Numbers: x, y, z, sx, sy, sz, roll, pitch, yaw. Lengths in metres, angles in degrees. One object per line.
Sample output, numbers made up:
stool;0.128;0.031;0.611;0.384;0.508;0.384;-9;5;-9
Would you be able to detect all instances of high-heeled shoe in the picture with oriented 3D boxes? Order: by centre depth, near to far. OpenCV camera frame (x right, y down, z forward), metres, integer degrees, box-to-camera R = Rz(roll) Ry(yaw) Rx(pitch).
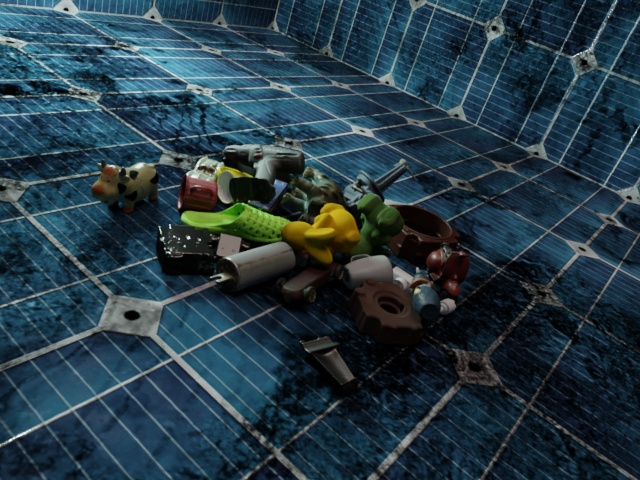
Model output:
high-heeled shoe;-0.186;-0.215;1.608;0.249;0.086;0.145;21;14;2

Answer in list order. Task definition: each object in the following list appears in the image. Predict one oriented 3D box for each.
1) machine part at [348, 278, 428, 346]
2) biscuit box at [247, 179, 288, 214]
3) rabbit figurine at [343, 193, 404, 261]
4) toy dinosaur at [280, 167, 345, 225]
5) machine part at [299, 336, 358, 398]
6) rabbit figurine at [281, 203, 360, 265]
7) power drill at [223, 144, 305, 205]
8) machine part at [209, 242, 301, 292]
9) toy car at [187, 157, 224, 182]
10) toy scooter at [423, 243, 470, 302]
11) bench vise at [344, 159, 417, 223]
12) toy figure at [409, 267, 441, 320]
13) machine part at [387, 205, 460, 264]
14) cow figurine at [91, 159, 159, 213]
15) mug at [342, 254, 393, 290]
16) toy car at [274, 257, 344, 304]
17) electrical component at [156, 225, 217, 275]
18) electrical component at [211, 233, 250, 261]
machine part;0.151;0.157;1.184;0.179;0.056;0.179;15;30;-9
biscuit box;-0.144;-0.104;1.452;0.059;0.062;0.203;21;29;1
rabbit figurine;0.124;-0.010;1.380;0.121;0.170;0.159;40;-6;30
toy dinosaur;0.007;-0.111;1.509;0.192;0.131;0.405;33;26;2
machine part;0.023;0.230;1.002;0.084;0.039;0.139;2;31;-36
rabbit figurine;-0.003;-0.004;1.259;0.173;0.121;0.162;0;26;-17
power drill;-0.163;-0.173;1.359;0.232;0.085;0.207;5;32;9
machine part;-0.137;0.056;1.168;0.079;0.079;0.243;36;34;28
toy car;-0.319;-0.173;1.475;0.073;0.056;0.202;18;28;-2
toy scooter;0.326;0.065;1.362;0.075;0.135;0.184;10;29;-12
bench vise;0.171;-0.158;1.591;0.128;0.240;0.224;54;-5;-12
toy figure;0.229;0.116;1.188;0.058;0.064;0.154;-17;24;8
machine part;0.280;-0.020;1.532;0.201;0.087;0.202;1;32;-28
cow figurine;-0.453;-0.133;1.257;0.086;0.127;0.195;23;27;13
mug;0.104;0.073;1.276;0.107;0.080;0.110;-6;45;-25
toy car;-0.019;0.091;1.199;0.089;0.053;0.202;10;21;26
electrical component;-0.293;0.017;1.164;0.115;0.058;0.134;4;33;-29
electrical component;-0.206;0.020;1.227;0.102;0.045;0.078;8;59;-14
